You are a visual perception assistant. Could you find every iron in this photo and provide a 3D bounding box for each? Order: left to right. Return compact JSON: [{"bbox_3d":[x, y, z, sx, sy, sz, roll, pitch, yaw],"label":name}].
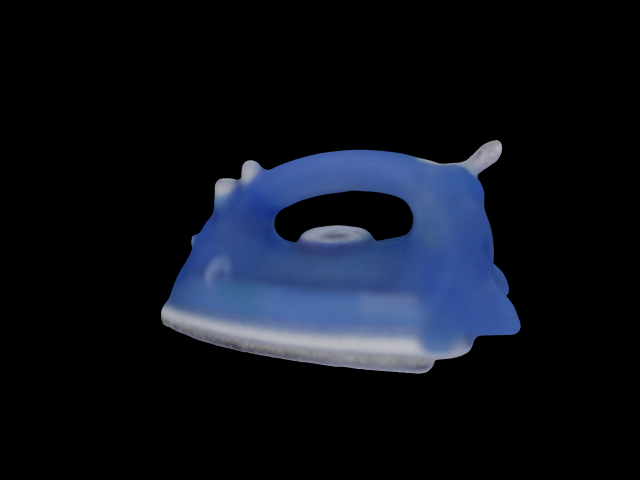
[{"bbox_3d":[0.004,0.001,0.400,0.258,0.141,0.119,2,11,12],"label":"iron"}]
